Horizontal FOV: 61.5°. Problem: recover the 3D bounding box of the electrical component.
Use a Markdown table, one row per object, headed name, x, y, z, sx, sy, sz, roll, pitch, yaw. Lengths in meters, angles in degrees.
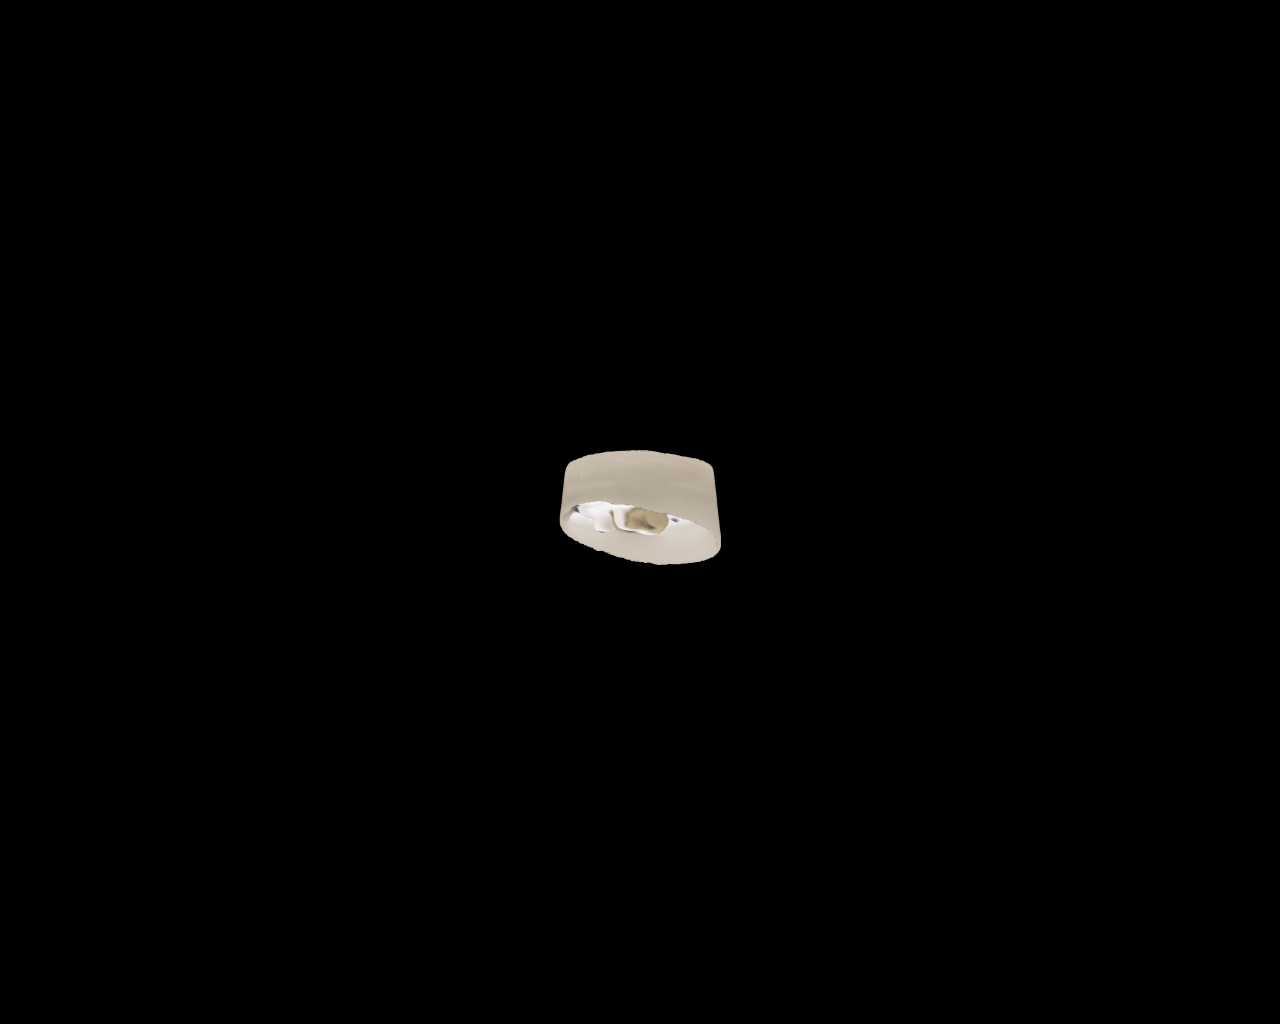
| name | x | y | z | sx | sy | sz | roll | pitch | yaw |
| --- | --- | --- | --- | --- | --- | --- | --- | --- | --- |
| electrical component | 0.001 | -0.003 | 0.650 | 0.099 | 0.064 | 0.099 | 0 | -11 | 0 |
